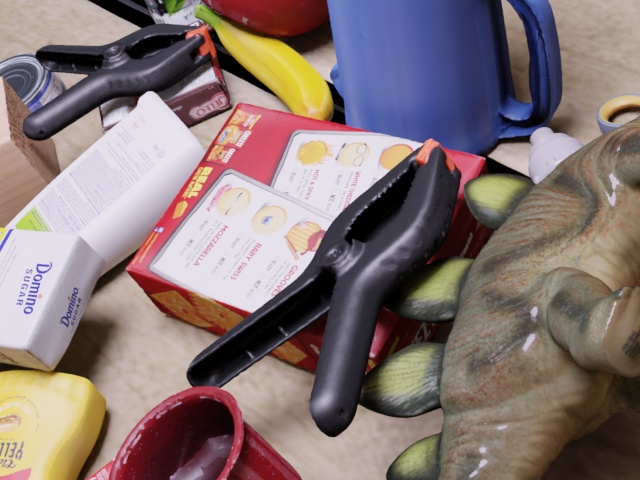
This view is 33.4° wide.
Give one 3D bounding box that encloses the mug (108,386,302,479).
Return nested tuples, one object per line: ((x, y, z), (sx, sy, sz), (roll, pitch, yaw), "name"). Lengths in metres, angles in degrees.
((-0.068, 0.153, 0.608), (0.117, 0.081, 0.093), (-48, 36, -10), "mug")

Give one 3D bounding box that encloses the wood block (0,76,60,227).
((-0.336, -0.041, 0.917), (0.206, 0.090, 0.091), (-26, 49, 3), "wood block")

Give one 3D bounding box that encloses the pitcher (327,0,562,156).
((0.074, -0.169, 0.739), (0.149, 0.243, 0.145), (-18, 51, -1), "pitcher")

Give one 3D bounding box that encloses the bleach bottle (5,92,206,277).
((-0.202, -0.007, 0.852), (0.250, 0.068, 0.103), (-39, 48, -5), "bleach bottle")

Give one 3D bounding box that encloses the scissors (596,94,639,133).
((0.228, -0.062, 0.703), (0.096, 0.016, 0.201), (-14, 30, 26), "scissors")

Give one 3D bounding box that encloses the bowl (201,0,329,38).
((-0.053, -0.219, 0.921), (0.162, 0.161, 0.055), (44, 117, 40), "bowl")

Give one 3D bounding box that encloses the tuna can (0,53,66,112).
((-0.285, -0.135, 1.003), (0.086, 0.033, 0.086), (-12, 51, 15), "tuna can")

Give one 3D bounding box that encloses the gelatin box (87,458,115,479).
((-0.103, 0.170, 0.693), (0.073, 0.030, 0.089), (-38, 49, -7), "gelatin box")

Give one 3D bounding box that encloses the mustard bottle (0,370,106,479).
((-0.212, 0.182, 0.712), (0.096, 0.058, 0.191), (-1, 54, 16), "mustard bottle")

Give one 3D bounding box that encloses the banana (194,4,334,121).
((-0.035, -0.136, 0.878), (0.198, 0.069, 0.037), (44, 121, 41), "banana")

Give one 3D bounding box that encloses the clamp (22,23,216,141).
((-0.174, -0.138, 0.901), (0.172, 0.039, 0.120), (-11, 50, 16), "clamp")

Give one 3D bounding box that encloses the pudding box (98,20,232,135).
((-0.141, -0.135, 0.940), (0.113, 0.039, 0.090), (-22, 48, 4), "pudding box")

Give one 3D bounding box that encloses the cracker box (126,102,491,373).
((-0.005, 0.001, 0.755), (0.214, 0.072, 0.164), (17, 64, 31), "cracker box")

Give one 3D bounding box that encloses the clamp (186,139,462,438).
((0.011, 0.024, 0.642), (0.165, 0.036, 0.209), (-4, 44, 53), "clamp")

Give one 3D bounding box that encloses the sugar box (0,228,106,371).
((-0.250, 0.037, 0.778), (0.176, 0.048, 0.093), (7, 62, 26), "sugar box")
